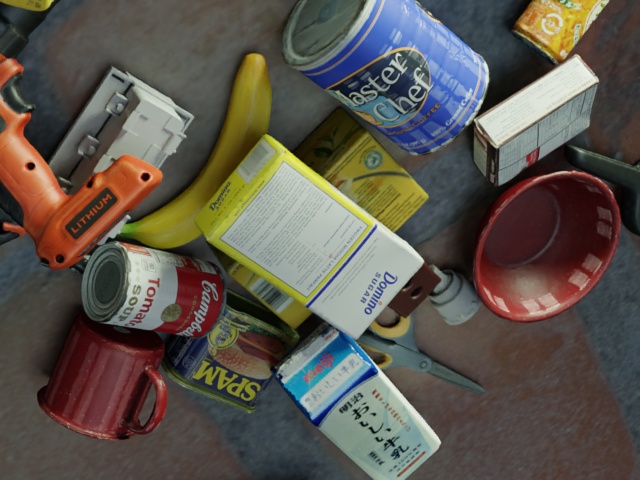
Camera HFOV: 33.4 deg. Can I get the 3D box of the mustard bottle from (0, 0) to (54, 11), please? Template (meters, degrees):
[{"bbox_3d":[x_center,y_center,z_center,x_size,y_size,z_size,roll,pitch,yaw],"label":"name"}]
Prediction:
[{"bbox_3d":[-0.261,-0.220,0.697,0.191,0.058,0.096,13,118,-7],"label":"mustard bottle"}]

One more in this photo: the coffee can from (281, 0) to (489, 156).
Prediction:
[{"bbox_3d":[0.053,-0.147,0.864,0.140,0.103,0.103,33,100,-33],"label":"coffee can"}]

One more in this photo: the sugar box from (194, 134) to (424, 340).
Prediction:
[{"bbox_3d":[-0.006,0.001,0.869,0.093,0.048,0.176,-49,126,6],"label":"sugar box"}]

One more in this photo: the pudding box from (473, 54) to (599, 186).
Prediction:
[{"bbox_3d":[0.193,-0.106,0.961,0.113,0.039,0.090,-34,158,-5],"label":"pudding box"}]

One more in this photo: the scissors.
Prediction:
[{"bbox_3d":[0.103,0.105,1.071,0.201,0.016,0.096,11,111,-28],"label":"scissors"}]

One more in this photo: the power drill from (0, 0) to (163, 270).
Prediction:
[{"bbox_3d":[-0.205,-0.086,0.769,0.184,0.057,0.187,-45,92,4],"label":"power drill"}]

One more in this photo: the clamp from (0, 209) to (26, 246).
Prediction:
[{"bbox_3d":[-0.311,-0.028,0.806,0.171,0.039,0.120,-6,129,-21],"label":"clamp"}]

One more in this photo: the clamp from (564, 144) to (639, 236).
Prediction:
[{"bbox_3d":[0.338,-0.075,1.064,0.164,0.036,0.209,-43,128,-4],"label":"clamp"}]

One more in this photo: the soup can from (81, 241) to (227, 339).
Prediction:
[{"bbox_3d":[-0.138,0.042,0.887,0.102,0.069,0.068,15,110,-43],"label":"soup can"}]

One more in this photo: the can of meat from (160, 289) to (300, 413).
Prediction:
[{"bbox_3d":[-0.080,0.097,0.963,0.102,0.057,0.084,29,99,-33],"label":"can of meat"}]

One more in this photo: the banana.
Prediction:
[{"bbox_3d":[-0.091,-0.060,0.887,0.069,0.037,0.198,34,99,-34],"label":"banana"}]

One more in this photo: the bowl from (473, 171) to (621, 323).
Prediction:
[{"bbox_3d":[0.208,-0.002,1.036,0.162,0.055,0.162,-10,119,-18],"label":"bowl"}]

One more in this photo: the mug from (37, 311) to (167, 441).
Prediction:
[{"bbox_3d":[-0.174,0.117,0.902,0.093,0.117,0.081,6,111,-55],"label":"mug"}]

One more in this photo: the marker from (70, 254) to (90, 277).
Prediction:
[{"bbox_3d":[-0.177,0.039,0.912,0.020,0.020,0.121,-46,124,4],"label":"marker"}]

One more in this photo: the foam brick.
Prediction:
[{"bbox_3d":[0.065,0.027,0.978,0.053,0.051,0.078,-47,143,5],"label":"foam brick"}]
